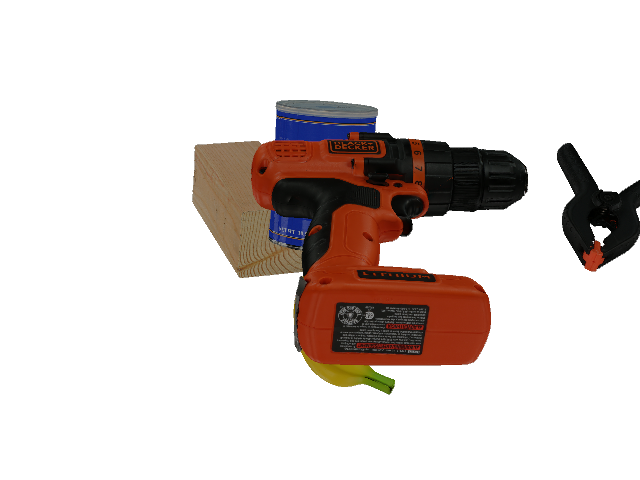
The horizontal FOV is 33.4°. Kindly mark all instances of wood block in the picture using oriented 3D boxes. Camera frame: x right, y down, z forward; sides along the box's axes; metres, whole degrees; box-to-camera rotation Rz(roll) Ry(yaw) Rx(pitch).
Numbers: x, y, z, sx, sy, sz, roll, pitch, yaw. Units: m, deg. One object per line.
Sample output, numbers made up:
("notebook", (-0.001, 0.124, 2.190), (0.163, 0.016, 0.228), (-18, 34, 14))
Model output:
("wood block", (-0.089, -0.044, 1.332), (0.090, 0.090, 0.206), (-5, 29, -21))

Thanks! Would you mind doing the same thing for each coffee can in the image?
("coffee can", (0.002, -0.067, 1.081), (0.103, 0.140, 0.103), (4, 12, -1))

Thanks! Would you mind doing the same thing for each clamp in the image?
("clamp", (0.288, -0.040, 1.117), (0.120, 0.039, 0.171), (18, 45, 21))

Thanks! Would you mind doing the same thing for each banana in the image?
("banana", (0.010, 0.063, 0.893), (0.069, 0.037, 0.198), (13, 31, -16))

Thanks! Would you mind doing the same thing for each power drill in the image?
("power drill", (0.050, -0.003, 0.650), (0.184, 0.057, 0.187), (0, 33, -3))
